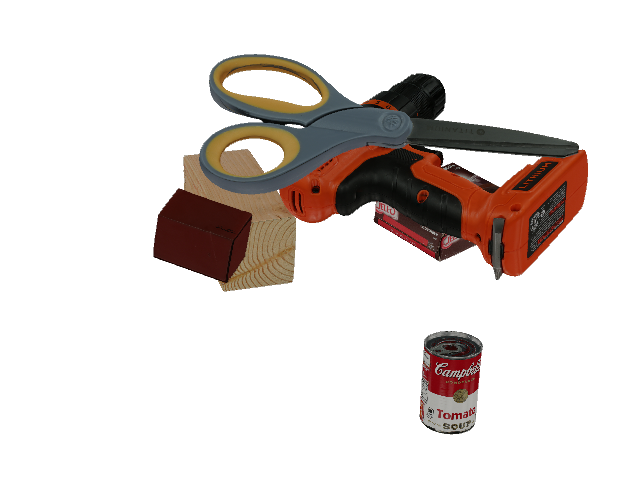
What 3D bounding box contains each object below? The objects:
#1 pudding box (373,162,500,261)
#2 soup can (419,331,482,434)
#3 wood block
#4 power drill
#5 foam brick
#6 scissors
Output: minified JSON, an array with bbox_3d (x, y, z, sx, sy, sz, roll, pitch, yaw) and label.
[{"bbox_3d":[0.121,-0.030,1.030,0.113,0.039,0.090,-21,41,-37],"label":"pudding box"},{"bbox_3d":[0.152,0.166,1.251,0.068,0.102,0.068,1,21,-1],"label":"soup can"},{"bbox_3d":[-0.104,-0.030,1.324,0.090,0.090,0.206,-7,30,-18],"label":"wood block"},{"bbox_3d":[0.091,-0.053,0.768,0.188,0.057,0.184,20,46,33],"label":"power drill"},{"bbox_3d":[-0.111,-0.005,1.004,0.078,0.051,0.053,20,36,8],"label":"foam brick"},{"bbox_3d":[0.023,-0.046,0.560,0.202,0.096,0.016,21,-26,17],"label":"scissors"}]
